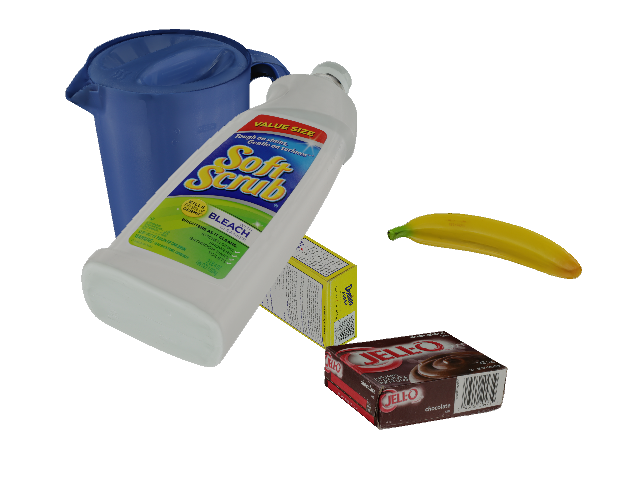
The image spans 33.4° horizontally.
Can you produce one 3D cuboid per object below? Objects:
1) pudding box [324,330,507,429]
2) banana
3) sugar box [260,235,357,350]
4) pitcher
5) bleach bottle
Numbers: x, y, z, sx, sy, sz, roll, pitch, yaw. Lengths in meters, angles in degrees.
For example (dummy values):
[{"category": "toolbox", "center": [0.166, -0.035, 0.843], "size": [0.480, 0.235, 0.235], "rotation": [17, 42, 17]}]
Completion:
[{"category": "pudding box", "center": [0.071, 0.104, 0.818], "size": [0.113, 0.039, 0.090], "rotation": [-3, 16, -26]}, {"category": "banana", "center": [0.172, 0.004, 1.101], "size": [0.198, 0.037, 0.069], "rotation": [10, 36, 16]}, {"category": "sugar box", "center": [-0.037, 0.032, 1.086], "size": [0.048, 0.093, 0.176], "rotation": [-26, 42, -32]}, {"category": "pitcher", "center": [-0.112, -0.050, 0.914], "size": [0.149, 0.243, 0.144], "rotation": [13, 35, 20]}, {"category": "bleach bottle", "center": [-0.049, -0.038, 0.713], "size": [0.102, 0.250, 0.068], "rotation": [23, -37, 10]}]
